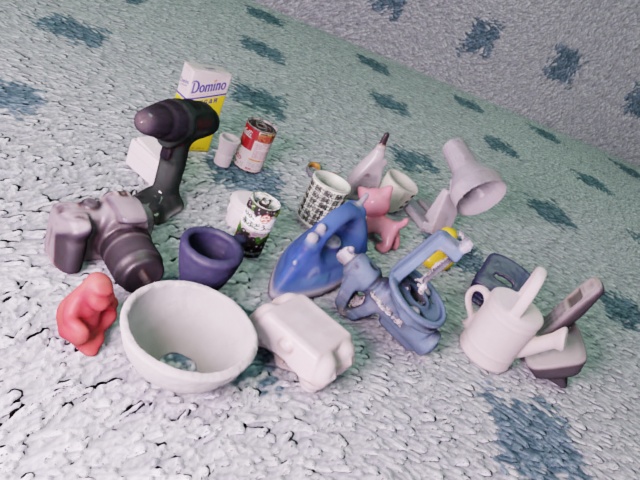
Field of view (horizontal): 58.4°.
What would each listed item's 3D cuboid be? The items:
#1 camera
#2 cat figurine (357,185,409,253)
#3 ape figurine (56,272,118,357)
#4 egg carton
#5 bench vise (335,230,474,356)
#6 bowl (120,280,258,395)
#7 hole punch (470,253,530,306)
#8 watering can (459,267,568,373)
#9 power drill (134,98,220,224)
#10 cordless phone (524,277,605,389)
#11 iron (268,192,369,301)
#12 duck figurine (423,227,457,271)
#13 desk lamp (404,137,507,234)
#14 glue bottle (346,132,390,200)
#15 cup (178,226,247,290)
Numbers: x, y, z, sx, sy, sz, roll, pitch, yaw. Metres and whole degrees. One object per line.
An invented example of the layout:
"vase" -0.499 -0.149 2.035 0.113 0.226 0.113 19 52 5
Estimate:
"camera" -0.281 0.002 0.785 0.144 0.101 0.136 -5 42 -43
"cat figurine" 0.127 -0.055 1.185 0.127 0.117 0.067 39 32 21
"ape figurine" -0.271 0.079 0.680 0.076 0.092 0.078 38 31 20
"egg carton" -0.026 0.140 0.801 0.150 0.069 0.107 38 31 19
"bench vise" 0.128 0.061 0.898 0.207 0.219 0.121 23 29 -6
"bowl" -0.166 0.130 0.700 0.168 0.074 0.167 20 30 -12
"hole punch" 0.368 0.094 1.168 0.108 0.091 0.101 33 30 12
"watering can" 0.337 0.130 0.980 0.173 0.194 0.101 25 29 -3
"power drill" -0.244 -0.135 0.924 0.075 0.208 0.230 28 29 3
"cordless phone" 0.448 0.159 1.032 0.094 0.185 0.147 24 29 -4
"iron" 0.009 0.003 0.973 0.118 0.141 0.259 34 30 13
"duck figurine" 0.263 0.010 1.222 0.077 0.086 0.105 41 32 25
"desk lamp" 0.305 -0.114 1.324 0.118 0.213 0.202 5 36 -34
"glue bottle" 0.117 -0.167 1.300 0.078 0.173 0.037 7 34 -30
"cup" -0.159 0.038 0.831 0.091 0.095 0.118 38 31 19
